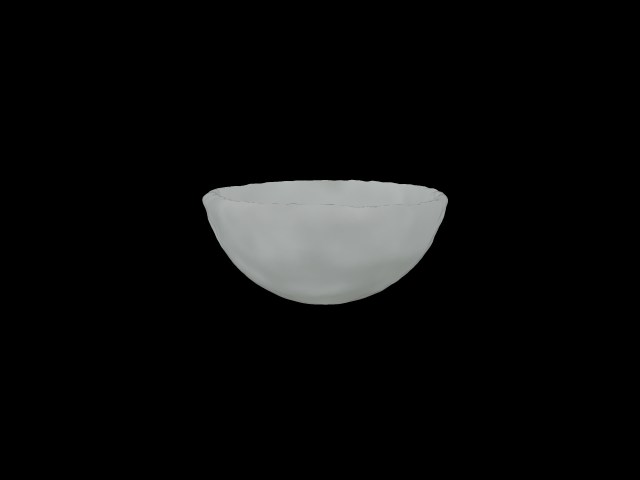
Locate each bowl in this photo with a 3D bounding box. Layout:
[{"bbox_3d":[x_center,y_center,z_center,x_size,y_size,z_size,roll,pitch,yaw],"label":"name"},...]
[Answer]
[{"bbox_3d":[0.004,0.001,0.400,0.167,0.075,0.167,0,11,0],"label":"bowl"}]
